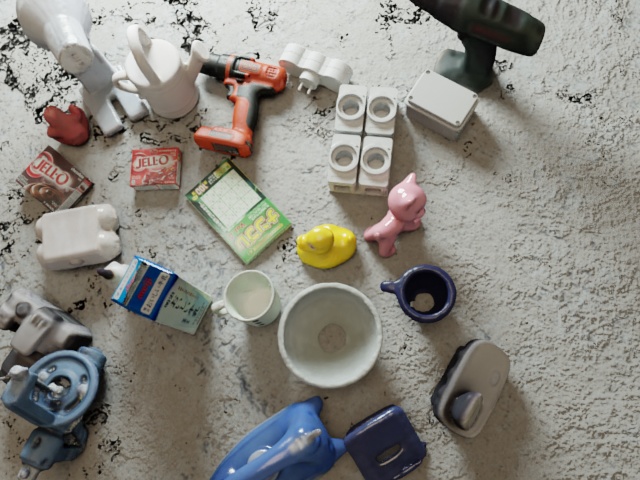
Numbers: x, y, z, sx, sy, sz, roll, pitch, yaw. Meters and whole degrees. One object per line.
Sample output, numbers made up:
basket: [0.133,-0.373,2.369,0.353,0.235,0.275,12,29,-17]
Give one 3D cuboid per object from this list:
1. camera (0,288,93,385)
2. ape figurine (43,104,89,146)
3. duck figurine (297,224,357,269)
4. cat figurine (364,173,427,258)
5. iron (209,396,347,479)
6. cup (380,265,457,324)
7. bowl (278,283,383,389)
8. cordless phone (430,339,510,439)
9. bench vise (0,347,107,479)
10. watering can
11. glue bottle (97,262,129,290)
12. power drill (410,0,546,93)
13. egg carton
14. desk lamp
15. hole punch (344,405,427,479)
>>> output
camera: [-0.485,0.171,0.956,0.143,0.101,0.137,31,80,12]
ape figurine: [-0.476,-0.219,1.061,0.078,0.092,0.076,-33,75,-4]
duck figurine: [0.009,0.003,0.963,0.104,0.086,0.077,-7,75,3]
cat figurine: [0.130,-0.043,0.948,0.067,0.118,0.128,40,82,14]
iron: [-0.089,0.343,0.854,0.258,0.141,0.118,-33,75,-4]
cup: [0.154,0.091,0.922,0.117,0.095,0.092,9,76,8]
bowl: [0.019,0.156,0.928,0.167,0.075,0.167,-1,75,5]
cordless phone: [0.230,0.215,0.836,0.094,0.185,0.148,25,79,11]
bench vise: [-0.406,0.261,0.863,0.121,0.220,0.207,-3,75,5]
watering can: [-0.284,-0.308,1.014,0.173,0.194,0.101,-35,75,-4]
glue bottle: [-0.318,0.067,0.930,0.037,0.173,0.078,-44,76,-6]
power drill: [0.249,-0.340,0.967,0.229,0.208,0.076,17,78,9]
egg carton: [-0.426,-0.004,1.012,0.150,0.069,0.107,-11,75,2]
desk lamp: [-0.422,-0.327,1.022,0.118,0.213,0.203,-33,75,-4]
hole punch: [0.102,0.314,0.871,0.108,0.091,0.101,-31,75,-3]
